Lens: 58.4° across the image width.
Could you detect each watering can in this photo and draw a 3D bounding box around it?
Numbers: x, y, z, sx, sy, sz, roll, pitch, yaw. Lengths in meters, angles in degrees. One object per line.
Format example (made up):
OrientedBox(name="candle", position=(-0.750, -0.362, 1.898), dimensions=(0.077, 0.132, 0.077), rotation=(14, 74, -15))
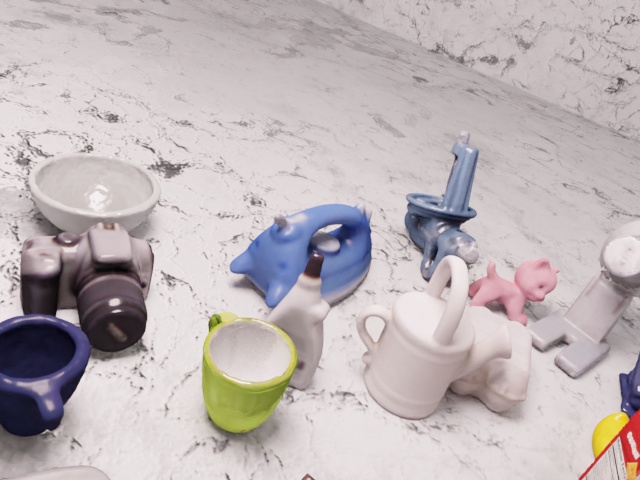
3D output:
OrientedBox(name="watering can", position=(0.134, 0.105, 0.663), dimensions=(0.173, 0.194, 0.100), rotation=(4, 34, -22))

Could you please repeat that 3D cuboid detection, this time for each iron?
OrientedBox(name="iron", position=(0.007, 0.003, 0.806), dimensions=(0.259, 0.141, 0.118), rotation=(-17, 46, -44))

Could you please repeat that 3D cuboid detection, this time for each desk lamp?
OrientedBox(name="desk lamp", position=(0.437, 0.075, 0.854), dimensions=(0.204, 0.213, 0.117), rotation=(-14, 44, -42))

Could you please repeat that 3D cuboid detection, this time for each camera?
OrientedBox(name="camera", position=(-0.250, 0.050, 0.633), dimensions=(0.143, 0.101, 0.136), rotation=(-1, 36, -29))

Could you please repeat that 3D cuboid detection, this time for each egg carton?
OrientedBox(name="egg carton", position=(0.223, 0.152, 0.758), dimensions=(0.107, 0.069, 0.150), rotation=(24, 31, 8))

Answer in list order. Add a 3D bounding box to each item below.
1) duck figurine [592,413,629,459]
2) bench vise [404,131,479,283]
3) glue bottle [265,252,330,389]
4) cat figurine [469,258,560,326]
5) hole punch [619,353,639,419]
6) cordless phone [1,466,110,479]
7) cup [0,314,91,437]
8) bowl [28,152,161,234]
OrientedBox(name="duck figurine", position=(0.381, 0.242, 0.685), dimensions=(0.077, 0.086, 0.104), rotation=(15, 31, -7))
OrientedBox(name="bench vise", position=(0.226, -0.051, 0.933), dimensions=(0.122, 0.220, 0.206), rotation=(-3, 37, -32))
OrientedBox(name="glue bottle", position=(-0.023, 0.085, 0.630), dimensions=(0.078, 0.173, 0.037), rotation=(23, 31, 7))
OrientedBox(name="cat figurine", position=(0.310, 0.066, 0.893), dimensions=(0.128, 0.118, 0.067), rotation=(13, 31, -9))
OrientedBox(name="hole punch", position=(0.482, 0.208, 0.788), dimensions=(0.108, 0.091, 0.101), rotation=(26, 32, 12))
OrientedBox(name="cordless phone", position=(-0.203, 0.181, 0.371), dimensions=(0.148, 0.185, 0.094), rotation=(-6, 39, -35))
OrientedBox(name="cup", position=(-0.249, 0.136, 0.504), dimensions=(0.092, 0.095, 0.117), rotation=(-9, 41, -38))
OrientedBox(name="bowl", position=(-0.308, -0.051, 0.786), dimensions=(0.167, 0.075, 0.167), rotation=(14, 31, -8))
